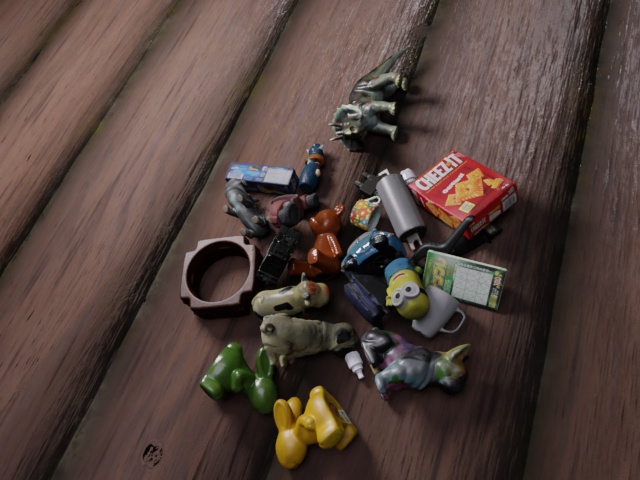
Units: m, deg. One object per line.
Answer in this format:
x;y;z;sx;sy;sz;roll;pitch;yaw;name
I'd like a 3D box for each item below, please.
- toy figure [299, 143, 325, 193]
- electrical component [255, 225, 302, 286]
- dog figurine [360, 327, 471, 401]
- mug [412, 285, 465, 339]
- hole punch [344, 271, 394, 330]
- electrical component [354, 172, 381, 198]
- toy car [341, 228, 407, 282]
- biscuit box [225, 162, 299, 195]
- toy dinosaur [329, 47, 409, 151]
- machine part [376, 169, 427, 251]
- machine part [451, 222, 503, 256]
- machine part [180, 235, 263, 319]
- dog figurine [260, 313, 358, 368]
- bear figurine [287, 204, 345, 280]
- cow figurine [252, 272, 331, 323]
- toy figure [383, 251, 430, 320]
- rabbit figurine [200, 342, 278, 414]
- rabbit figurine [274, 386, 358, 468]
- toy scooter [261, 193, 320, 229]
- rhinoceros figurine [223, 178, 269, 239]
-0.021;-0.205;1.513;0.064;0.057;0.154;9;59;13;toy figure
-0.100;0.031;1.326;0.058;0.115;0.134;29;46;-7;electrical component
0.215;0.256;1.168;0.219;0.108;0.192;-18;56;-1;dog figurine
0.266;0.175;1.219;0.110;0.080;0.107;33;84;17;mug
0.113;0.144;1.244;0.092;0.115;0.142;-52;58;18;hole punch
0.142;-0.147;1.458;0.094;0.021;0.063;33;73;28;electrical component
0.124;0.035;1.324;0.162;0.109;0.103;-34;35;7;toy car
-0.166;-0.173;1.527;0.203;0.062;0.059;9;65;19;biscuit box
0.144;-0.405;1.555;0.192;0.131;0.405;6;57;17;toy dinosaur
0.206;-0.082;1.367;0.079;0.079;0.243;-20;62;3;machine part
0.371;-0.010;1.315;0.139;0.039;0.084;-36;67;-9;machine part
-0.249;0.096;1.385;0.201;0.087;0.201;-7;58;10;machine part
-0.022;0.211;1.218;0.191;0.172;0.121;-14;69;15;dog figurine
0.000;-0.003;1.353;0.120;0.132;0.196;-22;59;43;bear figurine
-0.069;0.141;1.289;0.195;0.127;0.085;-12;62;10;cow figurine
0.196;0.101;1.214;0.082;0.089;0.180;-56;21;24;toy figure
-0.164;0.325;1.238;0.170;0.121;0.159;31;65;8;rabbit figurine
-0.034;0.405;1.143;0.173;0.121;0.162;-47;66;9;rabbit figurine
-0.095;-0.079;1.429;0.135;0.075;0.184;-2;21;31;toy scooter
-0.201;-0.090;1.466;0.073;0.112;0.190;-44;70;24;rhinoceros figurine
